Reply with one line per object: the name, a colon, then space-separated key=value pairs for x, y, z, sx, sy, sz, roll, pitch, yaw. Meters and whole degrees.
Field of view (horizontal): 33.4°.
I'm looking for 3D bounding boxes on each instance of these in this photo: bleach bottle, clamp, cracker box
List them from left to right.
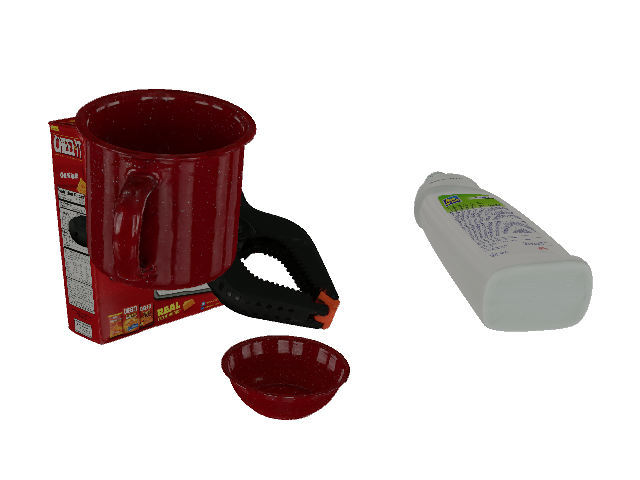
cracker box: x=-0.177 y=-0.023 z=1.062 sx=0.163 sy=0.214 sz=0.072 roll=-17 pitch=22 yaw=-42
clamp: x=-0.080 y=0.004 z=0.837 sx=0.164 sy=0.210 sz=0.036 roll=-38 pitch=-20 yaw=-33
bleach bottle: x=0.155 y=-0.005 z=0.999 sx=0.102 sy=0.068 sz=0.251 roll=-3 pitch=26 yaw=-12

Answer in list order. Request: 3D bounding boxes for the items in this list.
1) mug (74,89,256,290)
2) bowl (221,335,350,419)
mug: x=-0.084 y=-0.021 z=0.559 sx=0.093 sy=0.081 sz=0.117 roll=8 pitch=28 yaw=2
bowl: x=-0.045 y=0.179 z=1.342 sx=0.162 sy=0.055 sz=0.162 roll=3 pitch=21 yaw=-2
